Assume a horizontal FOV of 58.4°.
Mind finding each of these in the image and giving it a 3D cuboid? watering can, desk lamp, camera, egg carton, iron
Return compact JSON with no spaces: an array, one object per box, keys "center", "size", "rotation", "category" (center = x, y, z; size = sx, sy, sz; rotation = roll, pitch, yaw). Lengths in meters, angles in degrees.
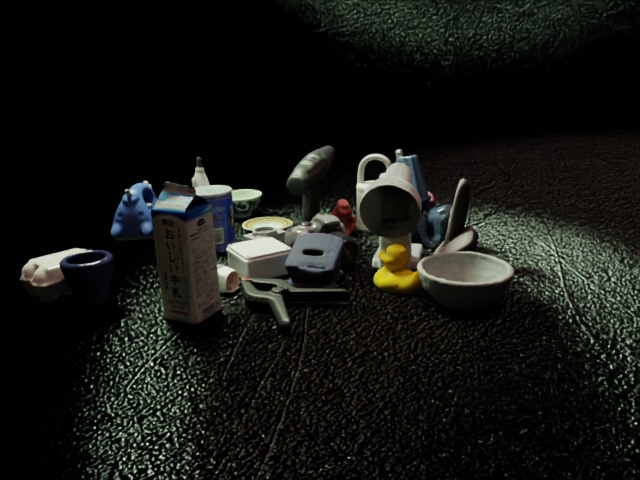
[{"center":[0.143,-0.126,1.475],"size":[0.101,0.194,0.173],"rotation":[-1,18,3],"category":"watering can"},{"center":[0.154,-0.044,1.186],"size":[0.117,0.214,0.203],"rotation":[3,18,13],"category":"desk lamp"},{"center":[0.011,0.004,1.231],"size":[0.143,0.101,0.136],"rotation":[-10,20,-26],"category":"camera"},{"center":[-0.501,0.066,1.129],"size":[0.107,0.069,0.151],"rotation":[14,23,40],"category":"egg carton"},{"center":[-0.460,-0.087,1.484],"size":[0.118,0.141,0.258],"rotation":[-2,18,-2],"category":"iron"}]

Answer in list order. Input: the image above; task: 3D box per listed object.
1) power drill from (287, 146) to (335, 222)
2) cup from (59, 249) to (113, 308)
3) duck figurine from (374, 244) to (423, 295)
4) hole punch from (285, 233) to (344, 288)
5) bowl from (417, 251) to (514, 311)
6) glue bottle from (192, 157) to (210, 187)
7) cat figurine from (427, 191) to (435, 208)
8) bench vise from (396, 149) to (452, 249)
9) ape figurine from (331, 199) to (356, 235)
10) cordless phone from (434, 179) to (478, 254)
[{"center":[-0.014,-0.120,1.444],"size":[0.075,0.208,0.230],"rotation":[5,19,20],"category":"power drill"},{"center":[-0.427,0.072,1.065],"size":[0.092,0.095,0.117],"rotation":[-7,19,-18],"category":"cup"},{"center":[0.151,0.051,1.097],"size":[0.078,0.086,0.104],"rotation":[-17,24,-41],"category":"duck figurine"},{"center":[-0.008,0.042,1.132],"size":[0.108,0.091,0.101],"rotation":[4,19,17],"category":"hole punch"},{"center":[0.256,0.080,1.019],"size":[0.167,0.075,0.167],"rotation":[-1,18,1],"category":"bowl"},{"center":[-0.334,-0.147,1.611],"size":[0.037,0.173,0.077],"rotation":[-17,24,-40],"category":"glue bottle"},{"center":[0.263,-0.091,1.481],"size":[0.067,0.118,0.128],"rotation":[0,18,6],"category":"cat figurine"},{"center":[0.239,-0.101,1.346],"size":[0.206,0.220,0.122],"rotation":[5,19,20],"category":"bench vise"},{"center":[0.055,-0.056,1.429],"size":[0.078,0.092,0.076],"rotation":[-9,19,-23],"category":"ape figurine"},{"center":[0.275,-0.025,1.163],"size":[0.094,0.185,0.148],"rotation":[2,18,12],"category":"cordless phone"}]
